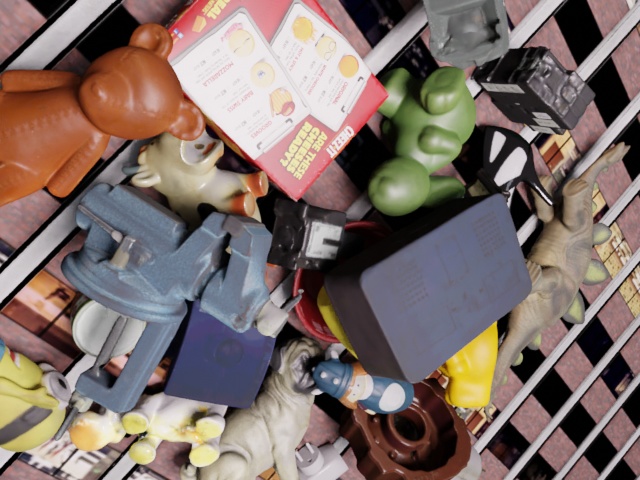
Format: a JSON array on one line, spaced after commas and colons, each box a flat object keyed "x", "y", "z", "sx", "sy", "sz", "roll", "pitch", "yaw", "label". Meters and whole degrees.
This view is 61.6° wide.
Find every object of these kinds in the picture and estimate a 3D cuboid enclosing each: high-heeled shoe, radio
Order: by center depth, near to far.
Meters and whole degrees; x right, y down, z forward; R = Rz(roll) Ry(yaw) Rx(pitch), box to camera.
[{"x": 0.128, "y": 0.047, "z": 0.588, "sx": 0.229, "sy": 0.073, "sz": 0.131, "roll": -28, "pitch": 100, "yaw": -30, "label": "radio"}, {"x": 0.209, "y": -0.035, "z": 0.752, "sx": 0.145, "sy": 0.086, "sz": 0.248, "roll": 45, "pitch": 99, "yaw": 0, "label": "high-heeled shoe"}]

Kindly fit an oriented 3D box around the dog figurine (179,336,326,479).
[{"x": -0.080, "y": 0.214, "z": 0.673, "sx": 0.172, "sy": 0.121, "sz": 0.190, "roll": 3, "pitch": 90, "yaw": -30, "label": "dog figurine"}]

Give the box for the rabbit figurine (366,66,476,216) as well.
[{"x": 0.109, "y": -0.099, "z": 0.650, "sx": 0.170, "sy": 0.121, "sz": 0.159, "roll": -62, "pitch": 143, "yaw": -15, "label": "rabbit figurine"}]

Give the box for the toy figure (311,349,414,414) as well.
[{"x": 0.055, "y": 0.178, "z": 0.665, "sx": 0.154, "sy": 0.058, "sz": 0.064, "roll": 24, "pitch": 62, "yaw": -39, "label": "toy figure"}]

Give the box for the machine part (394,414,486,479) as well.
[{"x": 0.169, "y": 0.329, "z": 0.828, "sx": 0.243, "sy": 0.079, "sz": 0.079, "roll": 30, "pitch": 91, "yaw": -30, "label": "machine part"}]

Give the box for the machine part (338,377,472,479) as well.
[{"x": 0.115, "y": 0.257, "z": 0.732, "sx": 0.179, "sy": 0.179, "sz": 0.056, "roll": -1, "pitch": 138, "yaw": -26, "label": "machine part"}]

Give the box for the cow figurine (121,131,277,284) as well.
[{"x": -0.121, "y": -0.038, "z": 0.565, "sx": 0.127, "sy": 0.085, "sz": 0.194, "roll": 0, "pitch": 127, "yaw": 13, "label": "cow figurine"}]

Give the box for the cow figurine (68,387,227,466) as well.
[{"x": -0.190, "y": 0.198, "z": 0.614, "sx": 0.167, "sy": 0.098, "sz": 0.068, "roll": 5, "pitch": 111, "yaw": -5, "label": "cow figurine"}]

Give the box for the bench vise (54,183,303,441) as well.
[{"x": -0.151, "y": 0.068, "z": 0.498, "sx": 0.224, "sy": 0.129, "sz": 0.240, "roll": 30, "pitch": 96, "yaw": -2, "label": "bench vise"}]

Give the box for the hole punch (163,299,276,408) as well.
[{"x": -0.113, "y": 0.119, "z": 0.605, "sx": 0.142, "sy": 0.092, "sz": 0.115, "roll": 20, "pitch": 112, "yaw": -26, "label": "hole punch"}]

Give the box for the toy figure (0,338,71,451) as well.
[{"x": -0.333, "y": 0.138, "z": 0.527, "sx": 0.089, "sy": 0.082, "sz": 0.180, "roll": -43, "pitch": 124, "yaw": 4, "label": "toy figure"}]

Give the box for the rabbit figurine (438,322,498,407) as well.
[{"x": 0.146, "y": 0.136, "z": 0.727, "sx": 0.173, "sy": 0.122, "sz": 0.162, "roll": 5, "pitch": 119, "yaw": 8, "label": "rabbit figurine"}]

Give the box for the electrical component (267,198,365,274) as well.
[{"x": -0.001, "y": -0.002, "z": 0.597, "sx": 0.119, "sy": 0.048, "sz": 0.074, "roll": 4, "pitch": 97, "yaw": -52, "label": "electrical component"}]

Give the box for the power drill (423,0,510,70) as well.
[{"x": 0.156, "y": -0.292, "z": 0.588, "sx": 0.086, "sy": 0.207, "sz": 0.231, "roll": -10, "pitch": 122, "yaw": 21, "label": "power drill"}]

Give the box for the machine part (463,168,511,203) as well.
[{"x": 0.193, "y": -0.021, "z": 0.704, "sx": 0.039, "sy": 0.084, "sz": 0.138, "roll": 12, "pitch": 120, "yaw": -27, "label": "machine part"}]

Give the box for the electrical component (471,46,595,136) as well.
[{"x": 0.282, "y": -0.192, "z": 0.704, "sx": 0.134, "sy": 0.115, "sz": 0.058, "roll": 31, "pitch": 95, "yaw": -30, "label": "electrical component"}]

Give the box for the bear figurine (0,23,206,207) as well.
[{"x": -0.211, "y": -0.104, "z": 0.454, "sx": 0.196, "sy": 0.132, "sz": 0.120, "roll": -15, "pitch": 100, "yaw": 15, "label": "bear figurine"}]

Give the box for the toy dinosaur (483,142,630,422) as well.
[{"x": 0.342, "y": 0.067, "z": 0.820, "sx": 0.198, "sy": 0.105, "sz": 0.471, "roll": 27, "pitch": 97, "yaw": -33, "label": "toy dinosaur"}]
